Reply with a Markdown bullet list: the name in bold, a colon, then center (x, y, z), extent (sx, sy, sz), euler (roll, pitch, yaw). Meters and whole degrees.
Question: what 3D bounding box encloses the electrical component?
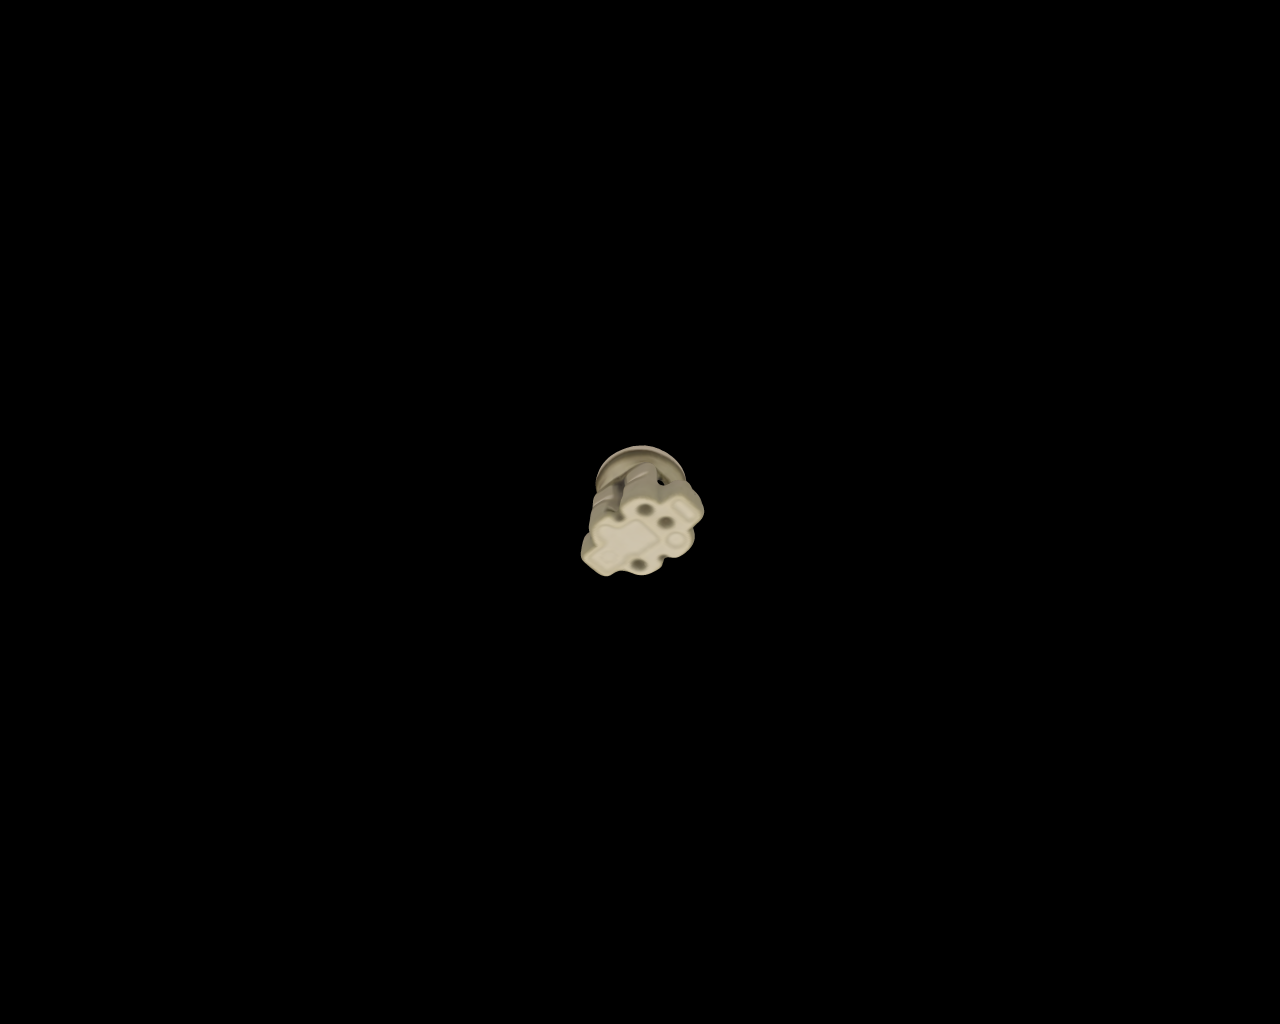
- **electrical component**: center (0.001, -0.003, 0.650), extent (0.078, 0.057, 0.058), euler (-33, -58, 24)
